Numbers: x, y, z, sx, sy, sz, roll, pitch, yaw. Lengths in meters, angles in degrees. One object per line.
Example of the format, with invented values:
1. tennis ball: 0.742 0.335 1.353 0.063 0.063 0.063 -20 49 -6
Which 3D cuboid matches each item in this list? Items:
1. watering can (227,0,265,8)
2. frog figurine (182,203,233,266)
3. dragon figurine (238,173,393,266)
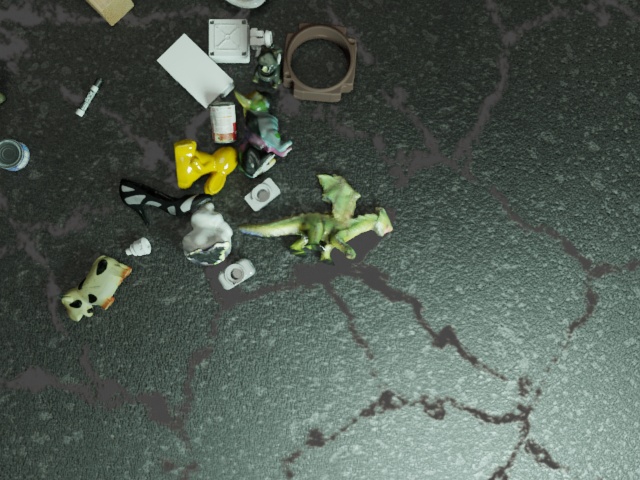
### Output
1. watering can: -0.239 -0.814 1.432 0.225 0.104 0.348 -35 89 -4
2. frog figurine: -0.311 -0.015 1.408 0.137 0.120 0.163 -26 54 6
3. dragon figurine: 0.004 -0.072 1.425 0.410 0.120 0.247 18 70 -3
